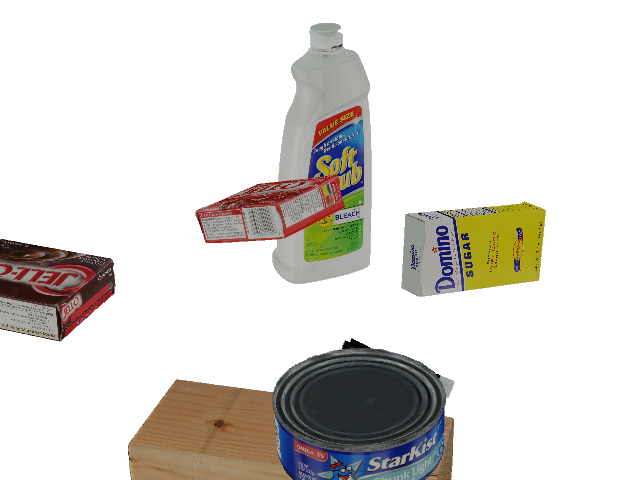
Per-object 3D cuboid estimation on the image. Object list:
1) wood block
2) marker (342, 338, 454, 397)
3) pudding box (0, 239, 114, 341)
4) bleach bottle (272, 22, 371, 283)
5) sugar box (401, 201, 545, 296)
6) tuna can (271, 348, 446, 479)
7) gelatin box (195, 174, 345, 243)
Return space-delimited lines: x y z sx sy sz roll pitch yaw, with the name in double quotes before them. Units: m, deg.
"wood block" -0.017 0.167 0.740 0.206 0.090 0.090 6 26 15
"marker" 0.079 0.131 1.104 0.121 0.020 0.020 22 4 11
"pudding box" -0.239 0.039 0.877 0.114 0.039 0.090 7 24 17
"bleach bottle" 0.000 -0.086 1.047 0.102 0.251 0.068 -12 29 -19
"sugar box" 0.181 0.009 1.258 0.175 0.093 0.048 -8 18 -29
"tuna can" 0.019 0.090 0.531 0.086 0.034 0.086 -2 26 1
"gelatin box" -0.039 -0.024 0.811 0.089 0.030 0.073 -3 17 42
